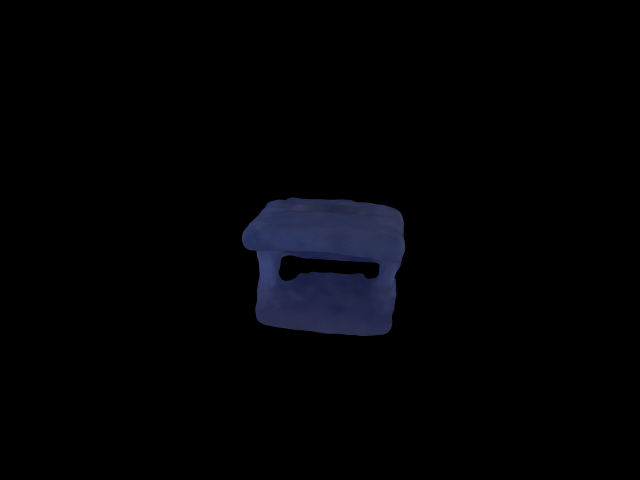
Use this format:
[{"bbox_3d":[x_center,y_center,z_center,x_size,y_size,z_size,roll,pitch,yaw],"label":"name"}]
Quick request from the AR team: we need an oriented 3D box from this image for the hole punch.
[{"bbox_3d":[0.004,0.001,0.400,0.108,0.091,0.101,4,43,5],"label":"hole punch"}]
